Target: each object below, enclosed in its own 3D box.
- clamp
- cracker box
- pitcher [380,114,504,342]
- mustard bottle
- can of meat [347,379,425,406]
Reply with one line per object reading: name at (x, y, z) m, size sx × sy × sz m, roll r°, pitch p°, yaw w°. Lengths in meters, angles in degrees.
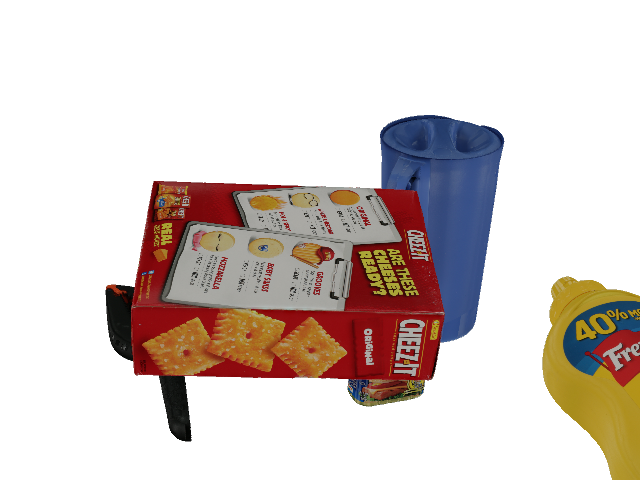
clamp at (-0.122, 0.094, 1.003) m, size 0.164 × 0.036 × 0.210 m, roll -23°, pitch 42°, yaw -35°
cracker box at (-0.027, 0.028, 0.799) m, size 0.213 × 0.072 × 0.164 m, roll 2°, pitch 35°, yaw -4°
pitcher at (0.123, -0.007, 1.193) m, size 0.149 × 0.243 × 0.145 m, roll -6°, pitch 27°, yaw -12°
mustard bottle at (0.184, 0.081, 0.619) m, size 0.096 × 0.058 × 0.192 m, roll -13°, pitch 35°, yaw -11°
can of meat at (0.085, 0.155, 1.337) m, size 0.102 × 0.084 × 0.057 m, roll -6°, pitch 27°, yaw -21°
